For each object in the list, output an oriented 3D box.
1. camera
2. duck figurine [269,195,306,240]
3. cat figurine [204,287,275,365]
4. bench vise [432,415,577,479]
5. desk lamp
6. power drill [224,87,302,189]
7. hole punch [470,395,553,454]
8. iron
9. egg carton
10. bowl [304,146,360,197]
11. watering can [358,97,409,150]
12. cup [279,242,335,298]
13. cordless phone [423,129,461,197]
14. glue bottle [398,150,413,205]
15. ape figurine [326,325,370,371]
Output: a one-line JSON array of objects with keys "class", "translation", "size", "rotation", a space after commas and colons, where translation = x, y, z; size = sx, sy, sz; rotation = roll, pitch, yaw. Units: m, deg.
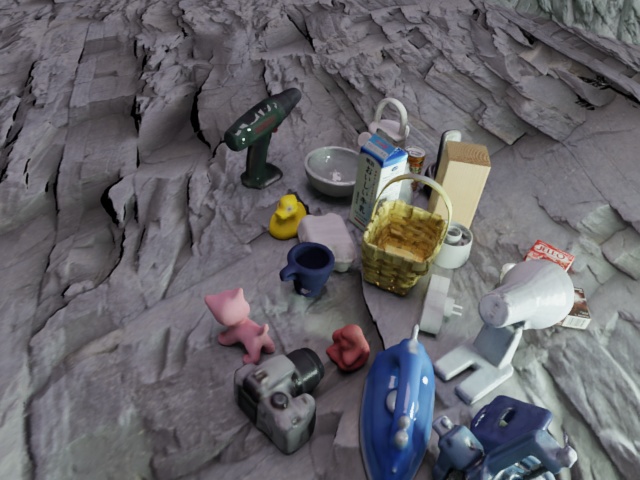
[{"class": "camera", "translation": [-0.048, 0.232, 0.905], "size": [0.137, 0.101, 0.142], "rotation": [-28, 52, -35]}, {"class": "duck figurine", "translation": [-0.068, -0.062, 1.257], "size": [0.077, 0.086, 0.105], "rotation": [26, 43, 20]}, {"class": "cat figurine", "translation": [-0.137, 0.137, 0.989], "size": [0.127, 0.118, 0.067], "rotation": [29, 45, 23]}, {"class": "bench vise", "translation": [0.240, 0.310, 0.770], "size": [0.207, 0.220, 0.122], "rotation": [24, 43, 18]}, {"class": "desk lamp", "translation": [0.316, 0.147, 0.979], "size": [0.204, 0.213, 0.117], "rotation": [-24, 50, -32]}, {"class": "power drill", "translation": [-0.131, -0.237, 1.356], "size": [0.075, 0.208, 0.230], "rotation": [30, 45, 24]}, {"class": "hole punch", "translation": [0.293, 0.297, 0.895], "size": [0.100, 0.091, 0.109], "rotation": [33, 46, 26]}, {"class": "iron", "translation": [0.125, 0.258, 0.873], "size": [0.118, 0.141, 0.258], "rotation": [11, 40, 4]}, {"class": "egg carton", "translation": [0.011, 0.004, 1.206], "size": [0.107, 0.069, 0.150], "rotation": [-6, 42, -16]}, {"class": "bowl", "translation": [0.040, -0.155, 1.392], "size": [0.167, 0.075, 0.167], "rotation": [5, 40, -4]}, {"class": "watering can", "translation": [0.167, -0.262, 1.446], "size": [0.100, 0.194, 0.173], "rotation": [21, 42, 15]}, {"class": "cup", "translation": [-0.030, 0.070, 1.102], "size": [0.118, 0.095, 0.091], "rotation": [-26, 51, -33]}, {"class": "cordless phone", "translation": [0.334, -0.186, 1.393], "size": [0.148, 0.185, 0.094], "rotation": [-16, 46, -26]}, {"class": "glue bottle", "translation": [0.183, -0.129, 1.311], "size": [0.078, 0.173, 0.037], "rotation": [7, 40, -1]}, {"class": "ape figurine", "translation": [0.051, 0.180, 0.990], "size": [0.076, 0.092, 0.078], "rotation": [9, 40, 1]}]
